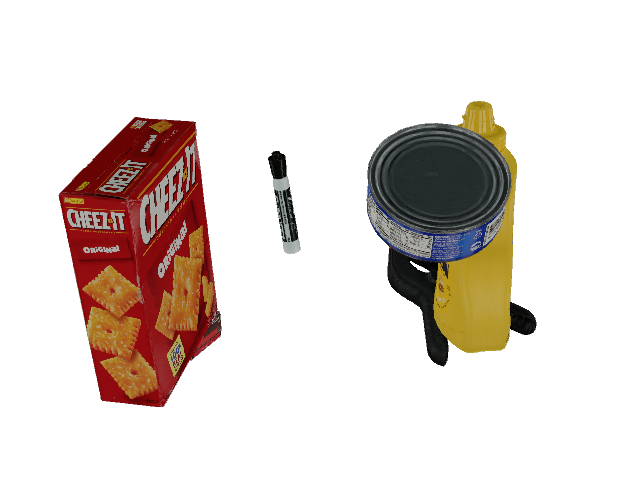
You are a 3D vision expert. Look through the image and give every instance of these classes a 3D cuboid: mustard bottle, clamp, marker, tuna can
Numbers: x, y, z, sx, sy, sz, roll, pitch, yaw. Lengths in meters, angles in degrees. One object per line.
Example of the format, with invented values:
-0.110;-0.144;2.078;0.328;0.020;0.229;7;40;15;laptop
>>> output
0.121;-0.015;0.832;0.058;0.192;0.096;-4;27;-5;mustard bottle
0.129;0.049;1.045;0.120;0.039;0.171;-4;44;-26;clamp
-0.040;-0.042;1.164;0.020;0.121;0.020;-7;29;4;marker
0.071;-0.029;0.646;0.086;0.086;0.034;0;-38;0;tuna can

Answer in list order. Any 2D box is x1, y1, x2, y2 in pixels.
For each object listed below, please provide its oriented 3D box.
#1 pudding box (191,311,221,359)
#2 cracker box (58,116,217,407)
-0.188;0.110;1.290;0.114;0.039;0.090;2;13;18;pudding box
-0.156;0.017;0.974;0.072;0.214;0.164;5;30;13;cracker box
